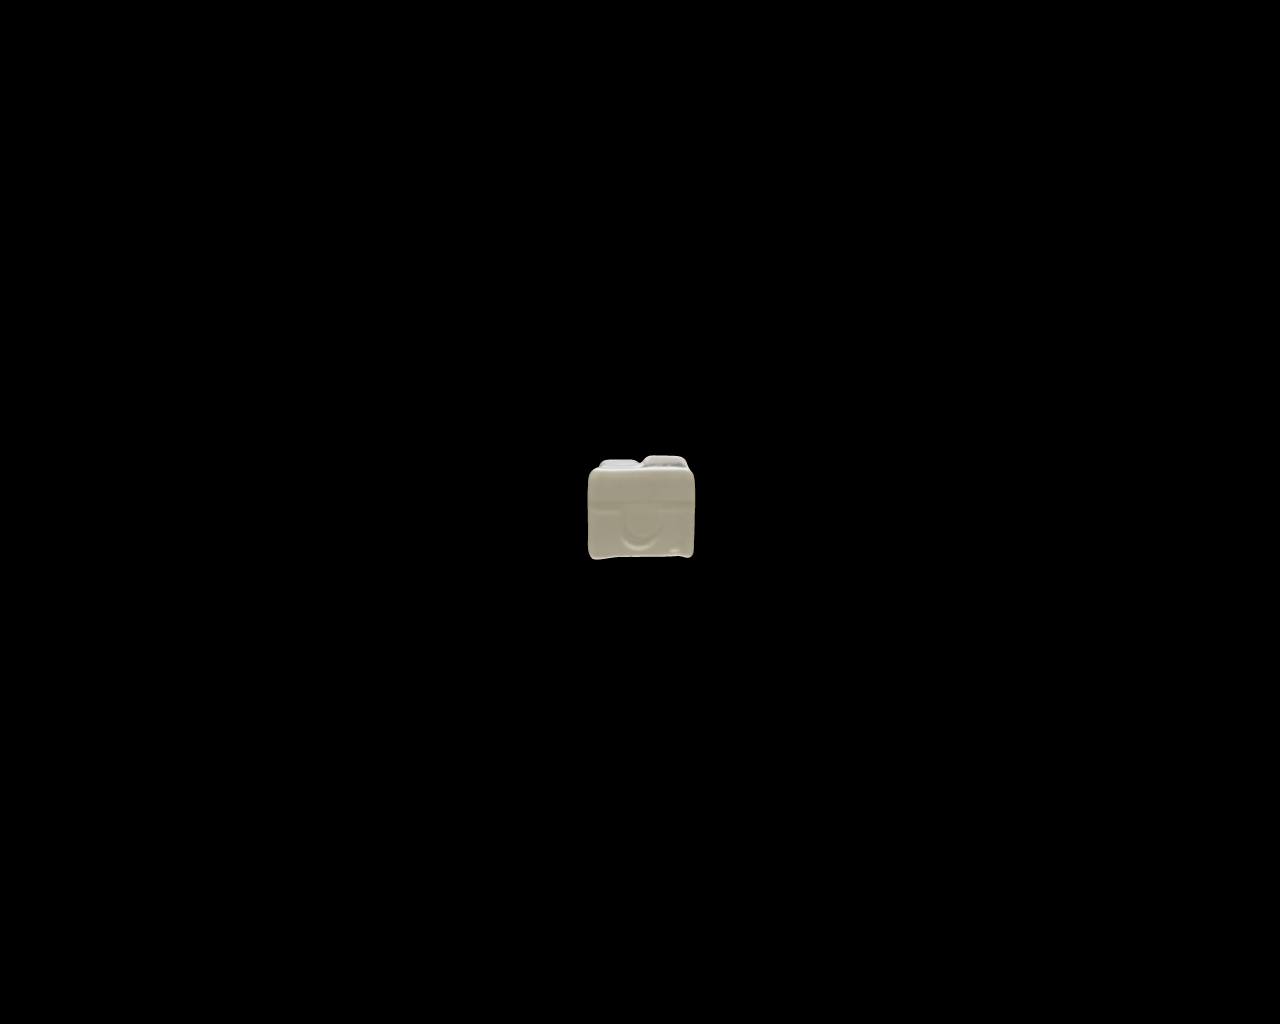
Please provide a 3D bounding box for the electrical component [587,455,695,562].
[{"bbox_3d":[0.001,-0.003,0.650,0.062,0.061,0.096,0,0,0],"label":"electrical component"}]
